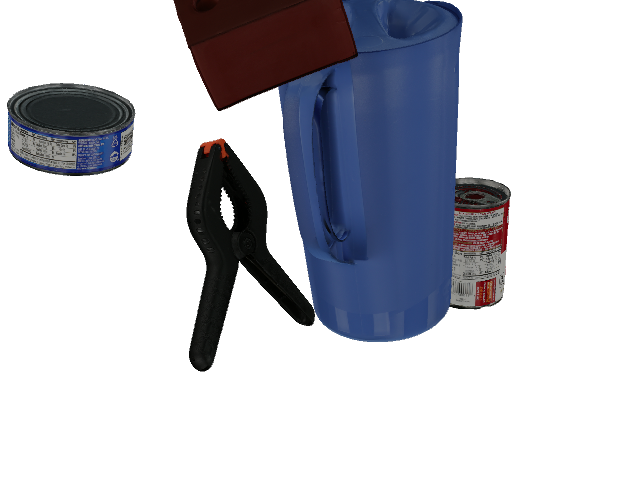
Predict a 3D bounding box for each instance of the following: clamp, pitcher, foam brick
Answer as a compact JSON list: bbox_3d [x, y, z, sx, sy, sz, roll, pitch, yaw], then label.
[{"bbox_3d":[-0.074,0.008,1.022,0.036,0.210,0.164,-7,1,40],"label":"clamp"},{"bbox_3d":[0.034,-0.046,0.776,0.149,0.243,0.145,-13,29,-14],"label":"pitcher"},{"bbox_3d":[-0.029,-0.111,0.529,0.078,0.053,0.051,-22,-32,3],"label":"foam brick"}]

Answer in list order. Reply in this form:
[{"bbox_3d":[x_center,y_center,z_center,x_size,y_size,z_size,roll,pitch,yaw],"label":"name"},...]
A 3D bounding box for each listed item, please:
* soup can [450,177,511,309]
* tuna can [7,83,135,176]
[{"bbox_3d":[0.134,0.003,0.959,0.068,0.102,0.068,-1,24,0],"label":"soup can"},{"bbox_3d":[-0.172,-0.077,0.737,0.086,0.034,0.086,7,28,-4],"label":"tuna can"}]
